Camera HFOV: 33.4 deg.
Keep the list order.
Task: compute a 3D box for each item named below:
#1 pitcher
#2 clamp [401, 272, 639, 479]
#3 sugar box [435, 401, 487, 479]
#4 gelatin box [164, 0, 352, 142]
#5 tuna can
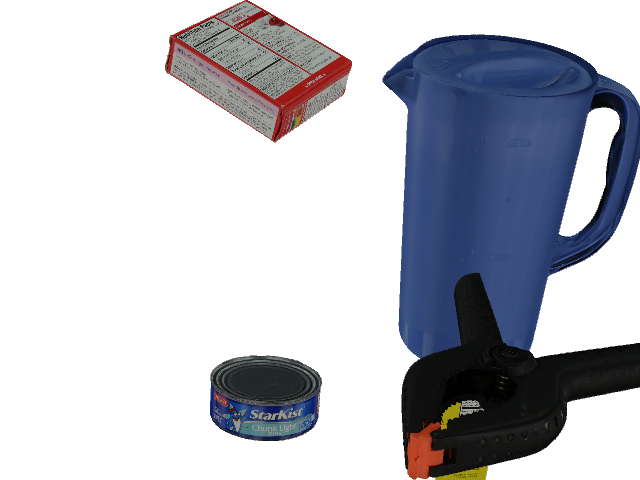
[{"bbox_3d":[0.133,-0.023,0.805,0.144,0.243,0.149,-19,36,-35],"label":"pitcher"},{"bbox_3d":[0.105,0.078,0.639,0.165,0.036,0.209,21,31,39],"label":"clamp"},{"bbox_3d":[0.126,0.138,0.959,0.048,0.176,0.093,-4,32,-7],"label":"sugar box"},{"bbox_3d":[-0.038,-0.105,0.649,0.089,0.030,0.073,33,45,18],"label":"gelatin box"},{"bbox_3d":[-0.043,0.121,0.821,0.086,0.034,0.086,4,17,-1],"label":"tuna can"}]
